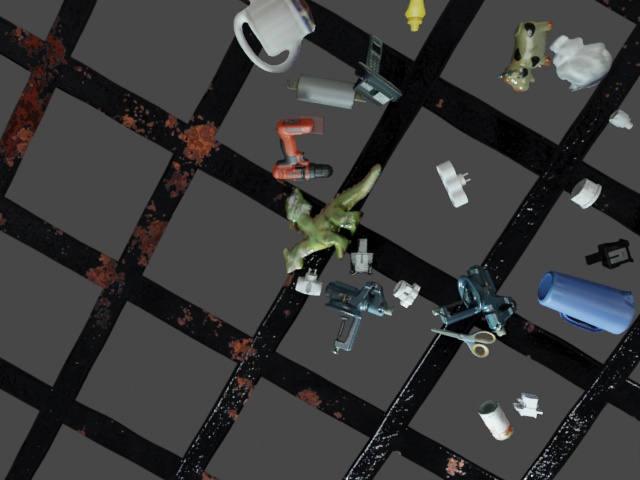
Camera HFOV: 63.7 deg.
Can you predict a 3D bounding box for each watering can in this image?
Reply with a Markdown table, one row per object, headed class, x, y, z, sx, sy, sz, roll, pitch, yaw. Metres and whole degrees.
| class | x | y | z | sx | sy | sz | roll | pitch | yaw |
| --- | --- | --- | --- | --- | --- | --- | --- | --- | --- |
| watering can | -0.156 | -0.655 | 1.472 | 0.224 | 0.105 | 0.346 | -30 | 96 | 6 |

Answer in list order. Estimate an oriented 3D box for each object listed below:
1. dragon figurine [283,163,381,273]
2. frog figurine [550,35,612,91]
| class | x | y | z | sx | sy | sz | roll | pitch | yaw |
| --- | --- | --- | --- | --- | --- | --- | --- | --- | --- |
| dragon figurine | 0.005 | -0.078 | 1.556 | 0.243 | 0.123 | 0.408 | 23 | 98 | 7 |
| frog figurine | 0.729 | -0.510 | 1.445 | 0.136 | 0.125 | 0.158 | -30 | 109 | 27 |
